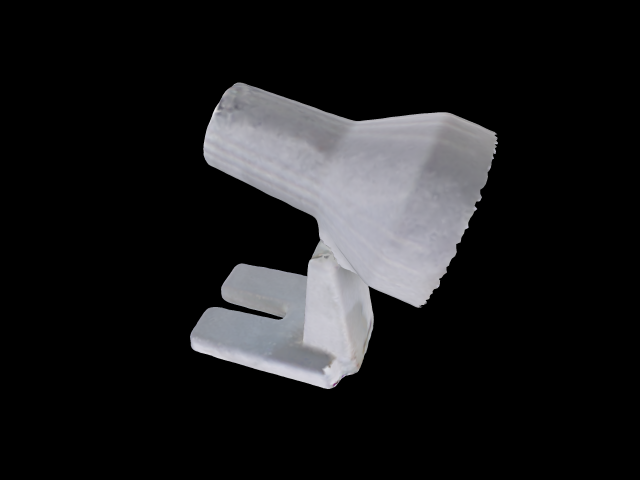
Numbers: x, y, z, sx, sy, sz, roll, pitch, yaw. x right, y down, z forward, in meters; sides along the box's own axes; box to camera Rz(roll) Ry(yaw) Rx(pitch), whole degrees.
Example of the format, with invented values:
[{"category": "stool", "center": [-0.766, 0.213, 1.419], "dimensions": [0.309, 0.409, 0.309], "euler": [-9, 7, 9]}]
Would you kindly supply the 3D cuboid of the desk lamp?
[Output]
[{"category": "desk lamp", "center": [0.004, 0.001, 0.400], "dimensions": [0.203, 0.214, 0.118], "euler": [11, 39, 13]}]
